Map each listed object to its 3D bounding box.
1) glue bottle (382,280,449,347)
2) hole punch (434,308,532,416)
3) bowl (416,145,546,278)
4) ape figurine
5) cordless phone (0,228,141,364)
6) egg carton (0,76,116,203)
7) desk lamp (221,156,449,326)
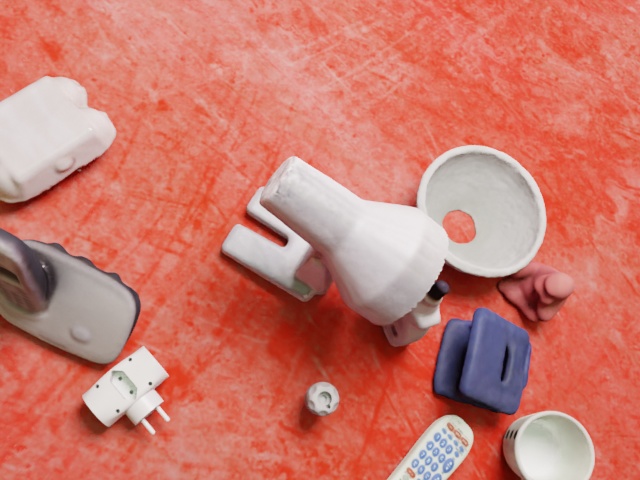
[{"bbox_3d":[0.102,0.069,0.619,0.037,0.173,0.078,-16,78,-15],"label":"glue bottle"},{"bbox_3d":[0.198,0.140,0.661,0.101,0.091,0.109,18,72,-5],"label":"hole punch"},{"bbox_3d":[0.189,-0.028,0.717,0.167,0.074,0.167,3,74,-10],"label":"bowl"},{"bbox_3d":[0.273,0.060,0.699,0.076,0.092,0.078,0,74,-11],"label":"ape figurine"},{"bbox_3d":[-0.252,0.050,0.549,0.147,0.185,0.094,24,71,-3],"label":"cordless phone"},{"bbox_3d":[-0.314,-0.113,0.644,0.150,0.069,0.107,-41,85,-19],"label":"egg carton"},{"bbox_3d":[0.005,0.002,0.598,0.203,0.213,0.118,30,71,-1],"label":"desk lamp"}]
